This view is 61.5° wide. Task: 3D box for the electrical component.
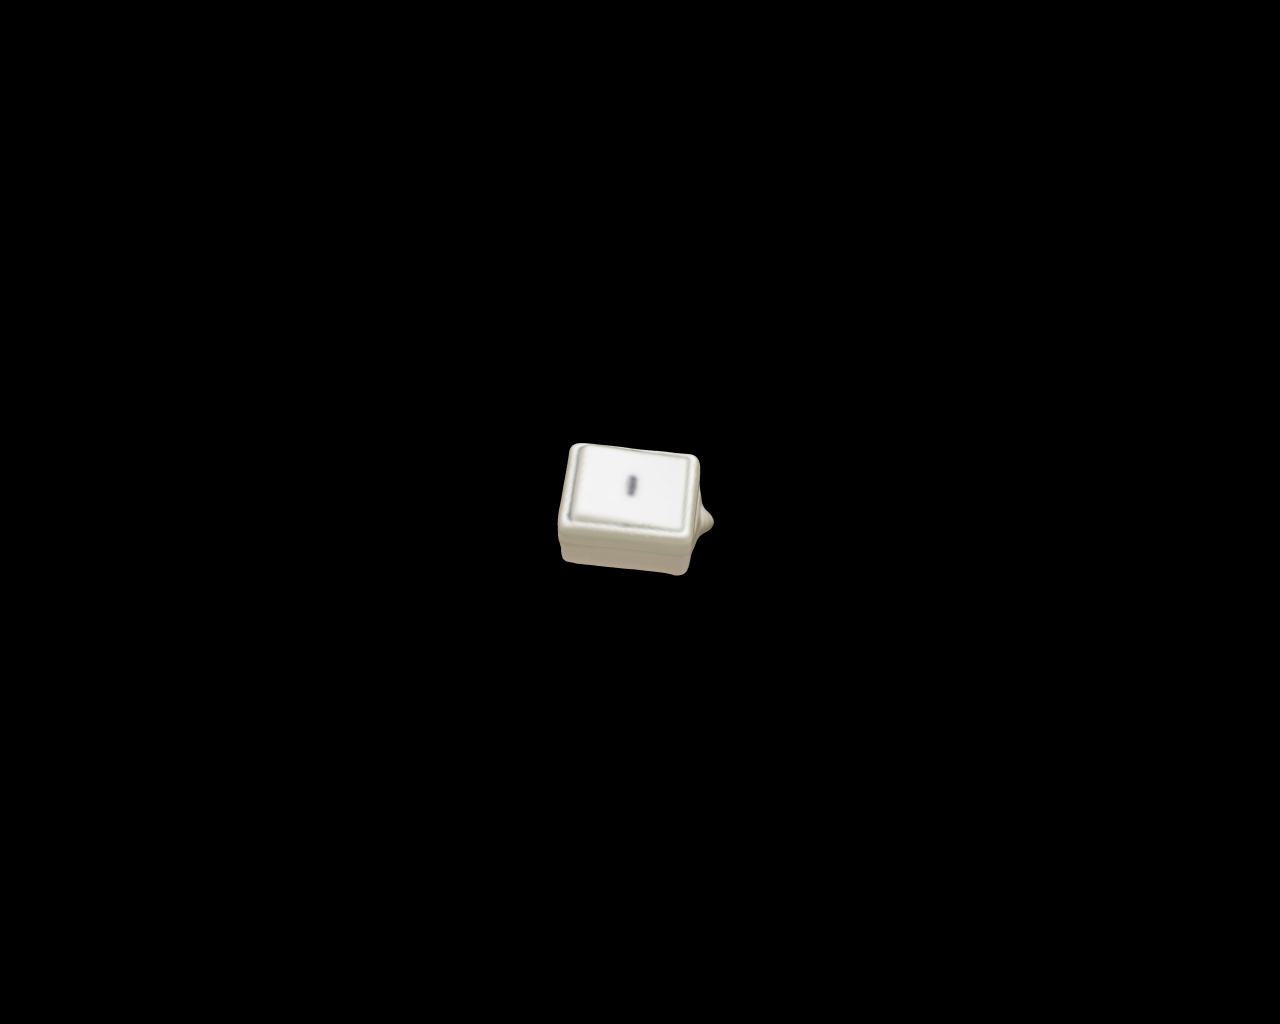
[{"bbox_3d":[0.001,-0.003,0.650,0.096,0.062,0.061,6,-27,3],"label":"electrical component"}]
